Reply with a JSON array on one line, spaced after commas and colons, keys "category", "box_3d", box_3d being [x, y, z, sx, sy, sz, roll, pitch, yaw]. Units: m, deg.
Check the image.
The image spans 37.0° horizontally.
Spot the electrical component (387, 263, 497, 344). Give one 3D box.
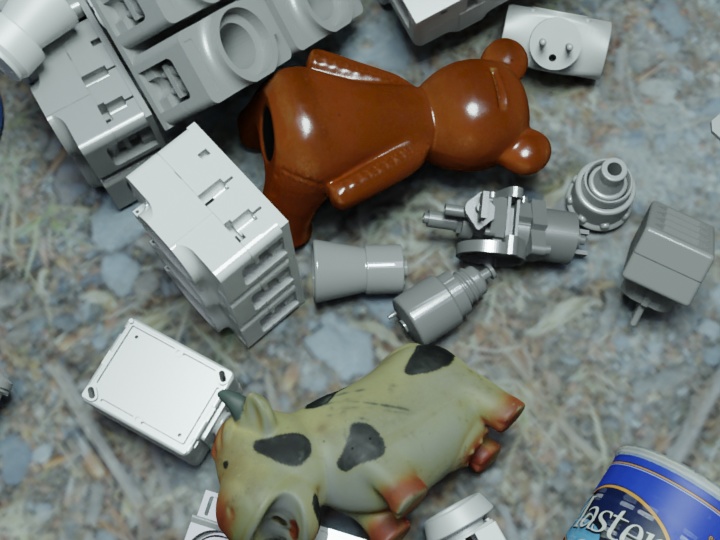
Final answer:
[{"category": "electrical component", "box_3d": [0.059, 0.021, 0.741, 0.078, 0.040, 0.040, -32, 74, -10]}]

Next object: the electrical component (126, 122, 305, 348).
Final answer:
[{"category": "electrical component", "box_3d": [-0.092, -0.014, 0.697, 0.062, 0.150, 0.089, -40, 75, -12]}]

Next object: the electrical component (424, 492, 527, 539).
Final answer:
[{"category": "electrical component", "box_3d": [0.072, 0.176, 0.686, 0.066, 0.048, 0.055, -28, 81, -8]}]

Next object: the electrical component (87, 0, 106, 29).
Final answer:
[{"category": "electrical component", "box_3d": [-0.157, -0.228, 0.778, 0.057, 0.113, 0.078, -21, 106, 22]}]

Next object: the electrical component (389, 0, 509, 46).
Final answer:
[{"category": "electrical component", "box_3d": [0.098, -0.252, 0.767, 0.186, 0.060, 0.105, -28, 81, -1]}]

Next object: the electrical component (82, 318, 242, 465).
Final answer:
[{"category": "electrical component", "box_3d": [-0.123, 0.085, 0.712, 0.096, 0.061, 0.061, 27, 74, 10]}]

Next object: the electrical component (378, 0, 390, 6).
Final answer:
[{"category": "electrical component", "box_3d": [0.040, -0.252, 0.831, 0.077, 0.043, 0.079, -20, 72, -5]}]

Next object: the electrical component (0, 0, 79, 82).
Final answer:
[{"category": "electrical component", "box_3d": [-0.216, -0.155, 0.690, 0.045, 0.045, 0.055, 35, 77, 12]}]

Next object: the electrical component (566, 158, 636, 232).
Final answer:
[{"category": "electrical component", "box_3d": [0.172, -0.058, 0.753, 0.048, 0.062, 0.048, 0, 71, 1]}]

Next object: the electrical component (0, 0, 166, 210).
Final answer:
[{"category": "electrical component", "box_3d": [-0.206, -0.145, 0.767, 0.060, 0.105, 0.186, -30, 73, -8]}]

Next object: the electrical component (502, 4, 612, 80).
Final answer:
[{"category": "electrical component", "box_3d": [0.142, -0.166, 0.784, 0.077, 0.079, 0.044, 12, 105, 5]}]

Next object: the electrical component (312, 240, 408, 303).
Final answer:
[{"category": "electrical component", "box_3d": [0.000, 0.000, 0.749, 0.065, 0.044, 0.044, -2, 71, -5]}]

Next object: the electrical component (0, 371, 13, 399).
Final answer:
[{"category": "electrical component", "box_3d": [-0.276, 0.080, 0.708, 0.080, 0.080, 0.051, 19, 78, 7]}]

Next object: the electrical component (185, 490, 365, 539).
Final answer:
[{"category": "electrical component", "box_3d": [-0.050, 0.195, 0.672, 0.121, 0.063, 0.078, 16, 72, 6]}]

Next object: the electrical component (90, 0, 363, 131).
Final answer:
[{"category": "electrical component", "box_3d": [-0.082, -0.186, 0.732, 0.186, 0.060, 0.105, -44, 111, -45]}]

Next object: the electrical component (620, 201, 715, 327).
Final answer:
[{"category": "electrical component", "box_3d": [0.202, 0.003, 0.731, 0.047, 0.083, 0.075, 26, 112, 9]}]
